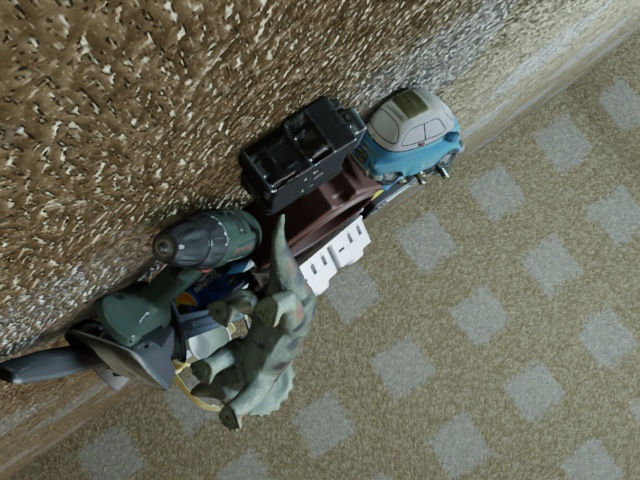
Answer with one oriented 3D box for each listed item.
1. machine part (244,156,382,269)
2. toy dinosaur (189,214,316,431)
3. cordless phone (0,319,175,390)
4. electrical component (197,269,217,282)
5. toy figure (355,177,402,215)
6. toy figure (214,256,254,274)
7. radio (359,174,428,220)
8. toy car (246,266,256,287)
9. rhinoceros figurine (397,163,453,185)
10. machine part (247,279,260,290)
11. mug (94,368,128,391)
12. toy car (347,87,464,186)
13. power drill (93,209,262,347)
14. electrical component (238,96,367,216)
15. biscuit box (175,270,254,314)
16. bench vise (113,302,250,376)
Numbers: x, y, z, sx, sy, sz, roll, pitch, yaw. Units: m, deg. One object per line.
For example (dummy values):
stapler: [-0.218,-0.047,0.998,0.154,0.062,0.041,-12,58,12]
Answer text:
machine part: [-0.016,-0.046,0.805,0.201,0.087,0.201,-39,174,22]
toy dinosaur: [-0.072,0.129,0.780,0.192,0.131,0.404,-24,147,-60]
cordless phone: [-0.286,0.152,0.670,0.184,0.147,0.088,-2,103,-65]
electrical component: [-0.178,0.040,0.904,0.094,0.021,0.063,-35,175,5]
toy figure: [0.088,-0.111,0.919,0.180,0.082,0.089,-42,176,32]
toy figure: [-0.118,0.016,0.877,0.064,0.057,0.154,-25,-178,28]
radio: [0.174,-0.142,1.228,0.229,0.073,0.131,-33,175,-14]
toy car: [-0.185,0.090,1.134,0.073,0.056,0.202,-39,173,35]
rhinoceros figurine: [0.221,-0.173,1.110,0.190,0.112,0.073,-15,179,-41]
machine part: [-0.089,0.056,1.040,0.179,0.056,0.179,-59,-170,16]
mug: [-0.370,0.222,1.020,0.107,0.081,0.109,-43,172,-19]
toy car: [0.116,-0.149,0.716,0.162,0.109,0.102,-22,149,-17]
power drill: [-0.174,0.036,0.635,0.207,0.086,0.232,-45,175,21]
electrical component: [-0.017,-0.088,0.565,0.134,0.058,0.115,-34,177,-10]
biscuit box: [-0.220,0.104,0.995,0.203,0.063,0.059,-37,174,13]
bench vise: [-0.225,0.142,0.880,0.240,0.129,0.223,-13,173,-26]
